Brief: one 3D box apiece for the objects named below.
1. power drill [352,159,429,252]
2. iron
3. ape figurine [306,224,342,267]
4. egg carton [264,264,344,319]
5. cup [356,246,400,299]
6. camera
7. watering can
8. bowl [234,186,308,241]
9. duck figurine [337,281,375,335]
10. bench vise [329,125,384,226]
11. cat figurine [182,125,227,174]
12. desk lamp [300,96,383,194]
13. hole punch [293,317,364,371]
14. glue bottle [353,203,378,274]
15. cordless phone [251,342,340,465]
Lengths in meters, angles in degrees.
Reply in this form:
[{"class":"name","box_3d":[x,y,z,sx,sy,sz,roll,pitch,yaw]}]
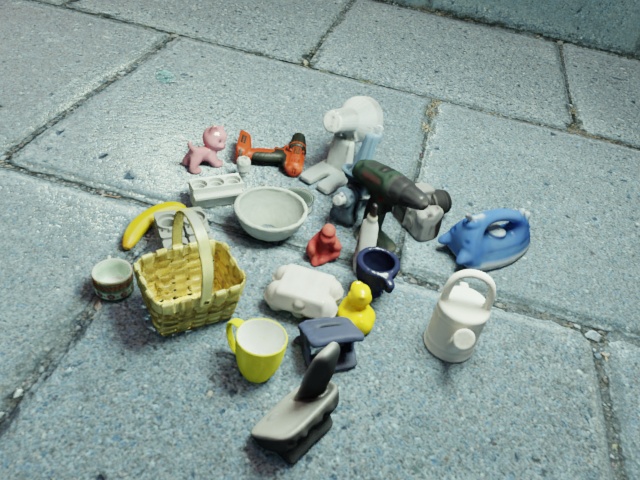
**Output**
[{"class":"power drill","box_3d":[0.146,-0.071,1.288,0.076,0.208,0.229,-17,47,-29]},{"class":"iron","box_3d":[0.415,-0.022,1.343,0.259,0.141,0.118,-10,44,-24]},{"class":"ape figurine","box_3d":[0.012,0.004,1.258,0.078,0.092,0.076,12,39,2]},{"class":"egg carton","box_3d":[-0.032,0.109,1.141,0.150,0.069,0.107,16,39,6]},{"class":"cup","box_3d":[0.119,0.084,1.184,0.092,0.095,0.117,-7,42,-20]},{"class":"camera","box_3d":[0.268,-0.084,1.417,0.137,0.101,0.142,-11,44,-24]},{"class":"watering can","box_3d":[0.269,0.138,1.075,0.101,0.194,0.172,0,40,-12]},{"class":"bowl","box_3d":[-0.114,-0.048,1.307,0.167,0.075,0.167,6,39,-5]},{"class":"duck figurine","box_3d":[0.076,0.128,1.128,0.077,0.086,0.104,4,40,-8]},{"class":"bench vise","box_3d":[0.105,-0.153,1.368,0.121,0.220,0.207,15,39,5]},{"class":"cat figurine","box_3d":[-0.289,-0.245,1.471,0.128,0.118,0.067,-27,52,-36]},{"class":"desk lamp","box_3d":[0.061,-0.257,1.488,0.117,0.213,0.204,31,43,23]},{"class":"hole punch","box_3d":[0.015,0.178,1.051,0.109,0.091,0.101,-5,42,-18]},{"class":"glue bottle","box_3d":[0.102,-0.009,1.231,0.037,0.173,0.078,6,39,-5]},{"class":"cordless phone","box_3d":[-0.030,0.243,0.888,0.094,0.185,0.148,30,43,22]}]
